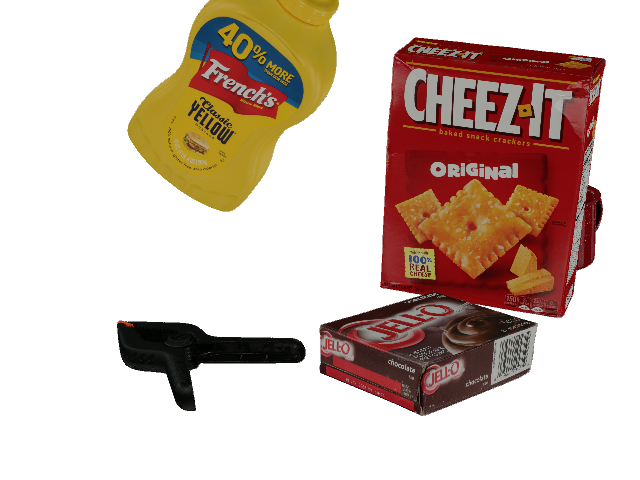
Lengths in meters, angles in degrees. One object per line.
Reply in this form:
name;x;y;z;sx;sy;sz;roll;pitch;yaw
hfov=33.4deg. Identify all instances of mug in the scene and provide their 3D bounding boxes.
mug;0.282;-0.018;1.227;0.117;0.081;0.093;-21;26;-34

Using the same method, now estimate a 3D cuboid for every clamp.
clamp;-0.144;0.119;1.089;0.210;0.036;0.164;9;18;34

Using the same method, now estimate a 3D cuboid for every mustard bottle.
mustard bottle;-0.045;-0.109;0.693;0.192;0.096;0.058;-48;3;37

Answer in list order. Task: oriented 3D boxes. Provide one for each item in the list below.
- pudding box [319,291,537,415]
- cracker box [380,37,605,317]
pudding box;0.069;0.069;0.681;0.113;0.039;0.090;-10;19;-42
cracker box;0.140;-0.051;0.900;0.164;0.214;0.072;10;25;18
